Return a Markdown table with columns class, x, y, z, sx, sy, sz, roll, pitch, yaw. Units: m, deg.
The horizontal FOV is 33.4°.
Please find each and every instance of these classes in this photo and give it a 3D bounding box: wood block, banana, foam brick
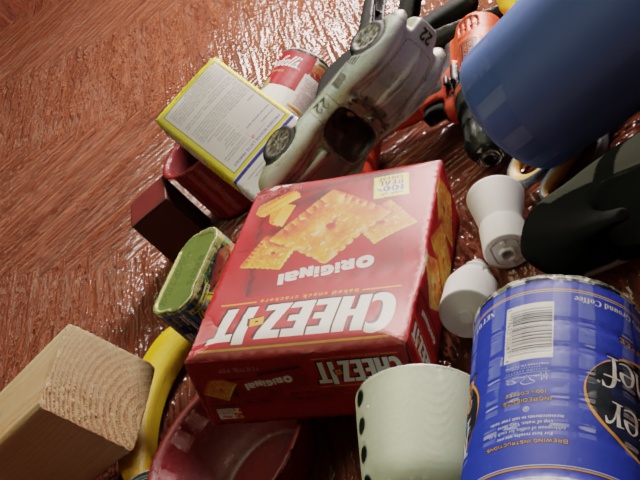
| class | x | y | z | sx | sy | sz | roll | pitch | yaw |
| --- | --- | --- | --- | --- | --- | --- | --- | --- | --- |
| wood block | -0.244 | 0.173 | 0.962 | 0.206 | 0.090 | 0.090 | -40 | 29 | 40 |
| banana | -0.150 | 0.143 | 0.974 | 0.070 | 0.037 | 0.197 | -24 | 36 | 44 |
| foam brick | -0.160 | -0.019 | 1.152 | 0.051 | 0.078 | 0.053 | -38 | 30 | 12 |

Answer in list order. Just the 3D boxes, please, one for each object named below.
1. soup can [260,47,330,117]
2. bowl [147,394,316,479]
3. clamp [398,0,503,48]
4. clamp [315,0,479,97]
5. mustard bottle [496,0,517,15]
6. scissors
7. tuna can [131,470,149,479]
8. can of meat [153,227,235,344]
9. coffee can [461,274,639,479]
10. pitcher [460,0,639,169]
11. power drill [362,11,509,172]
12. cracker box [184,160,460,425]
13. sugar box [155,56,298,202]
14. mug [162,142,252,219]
| class | x | y | z | sx | sy | sz | roll | pitch | yaw |
| --- | --- | --- | --- | --- | --- | --- | --- | --- | --- |
| soup can | -0.035 | -0.148 | 1.159 | 0.069 | 0.068 | 0.102 | -2 | 52 | 52 |
| bowl | -0.057 | 0.168 | 0.803 | 0.162 | 0.055 | 0.162 | -33 | 32 | 23 |
| clamp | 0.101 | -0.192 | 1.040 | 0.120 | 0.039 | 0.171 | 33 | 97 | 27 |
| clamp | 0.053 | -0.194 | 1.124 | 0.210 | 0.036 | 0.165 | -50 | 38 | -2 |
| mustard bottle | 0.204 | -0.198 | 0.910 | 0.096 | 0.058 | 0.191 | -52 | 24 | 30 |
| scissors | 0.213 | -0.105 | 0.832 | 0.096 | 0.016 | 0.201 | 2 | 54 | 54 |
| tuna can | -0.141 | 0.230 | 0.860 | 0.086 | 0.033 | 0.086 | -33 | 31 | 23 |
| can of meat | -0.094 | 0.051 | 0.969 | 0.058 | 0.083 | 0.102 | -18 | 40 | 41 |
| coffee can | 0.131 | 0.104 | 0.587 | 0.103 | 0.102 | 0.140 | -25 | 35 | 34 |
| pitcher | 0.208 | -0.164 | 0.720 | 0.243 | 0.145 | 0.149 | -41 | 2 | 39 |
| power drill | 0.091 | -0.103 | 0.951 | 0.188 | 0.057 | 0.184 | -26 | 37 | 29 |
| cracker box | 0.010 | 0.034 | 0.796 | 0.164 | 0.072 | 0.213 | -8 | 34 | 20 |
| sugar box | -0.068 | -0.097 | 1.061 | 0.176 | 0.048 | 0.093 | 39 | 84 | 18 |
| mug | -0.101 | -0.079 | 1.142 | 0.117 | 0.081 | 0.093 | -13 | 43 | 45 |
